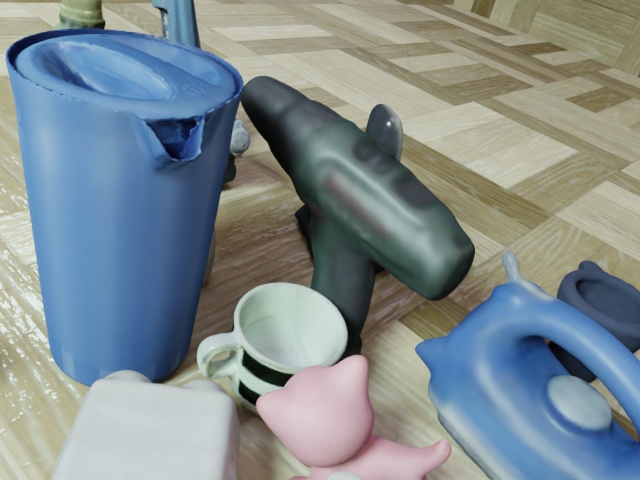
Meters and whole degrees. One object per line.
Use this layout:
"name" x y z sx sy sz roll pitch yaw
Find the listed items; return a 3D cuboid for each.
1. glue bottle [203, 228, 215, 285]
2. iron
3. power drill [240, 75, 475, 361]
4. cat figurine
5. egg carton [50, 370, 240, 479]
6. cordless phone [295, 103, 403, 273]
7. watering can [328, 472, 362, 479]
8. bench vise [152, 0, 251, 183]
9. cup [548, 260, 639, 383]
"glue bottle" -0.126 -0.037 0.507 0.078 0.173 0.037 22 34 10
"iron" 0.197 0.128 0.426 0.119 0.141 0.257 -13 42 -36
"power drill" 0.004 0.002 0.472 0.229 0.208 0.076 33 37 25
"cat figurine" 0.021 0.129 0.372 0.127 0.118 0.067 19 33 5
"egg carton" -0.103 0.146 0.340 0.107 0.069 0.150 9 33 -9
"cordless phone" 0.042 -0.070 0.615 0.094 0.185 0.147 -2 37 -24
"watering can" 0.030 0.176 0.237 0.101 0.194 0.172 -10 41 -33
"bench vise" -0.149 -0.184 0.673 0.207 0.220 0.122 24 34 13
"cup" 0.260 0.082 0.562 0.091 0.095 0.118 14 33 -3
